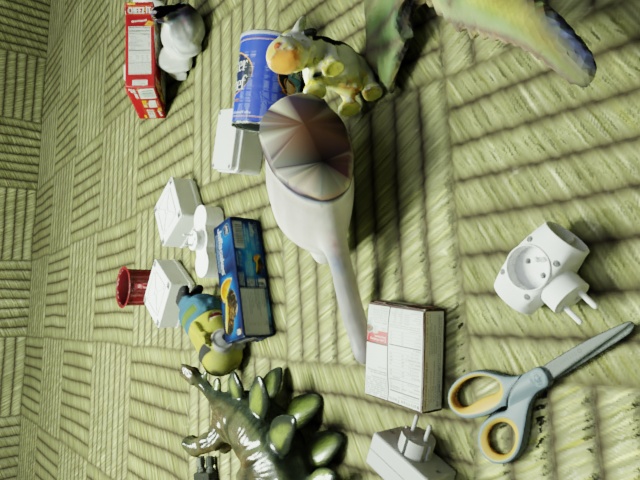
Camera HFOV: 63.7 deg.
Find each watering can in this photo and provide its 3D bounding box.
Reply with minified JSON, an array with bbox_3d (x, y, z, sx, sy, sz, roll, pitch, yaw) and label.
[{"bbox_3d":[0.002,-0.032,0.644,0.219,0.104,0.354,90,158,-61],"label":"watering can"}]

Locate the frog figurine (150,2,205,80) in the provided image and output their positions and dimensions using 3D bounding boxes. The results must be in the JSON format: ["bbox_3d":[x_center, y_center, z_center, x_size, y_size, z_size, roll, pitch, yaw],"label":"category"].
[{"bbox_3d":[-0.303,-0.429,1.130,0.139,0.124,0.156,35,149,41],"label":"frog figurine"}]

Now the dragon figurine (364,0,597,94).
[{"bbox_3d":[0.129,-0.267,0.579,0.238,0.122,0.418,127,137,-56],"label":"dragon figurine"}]
